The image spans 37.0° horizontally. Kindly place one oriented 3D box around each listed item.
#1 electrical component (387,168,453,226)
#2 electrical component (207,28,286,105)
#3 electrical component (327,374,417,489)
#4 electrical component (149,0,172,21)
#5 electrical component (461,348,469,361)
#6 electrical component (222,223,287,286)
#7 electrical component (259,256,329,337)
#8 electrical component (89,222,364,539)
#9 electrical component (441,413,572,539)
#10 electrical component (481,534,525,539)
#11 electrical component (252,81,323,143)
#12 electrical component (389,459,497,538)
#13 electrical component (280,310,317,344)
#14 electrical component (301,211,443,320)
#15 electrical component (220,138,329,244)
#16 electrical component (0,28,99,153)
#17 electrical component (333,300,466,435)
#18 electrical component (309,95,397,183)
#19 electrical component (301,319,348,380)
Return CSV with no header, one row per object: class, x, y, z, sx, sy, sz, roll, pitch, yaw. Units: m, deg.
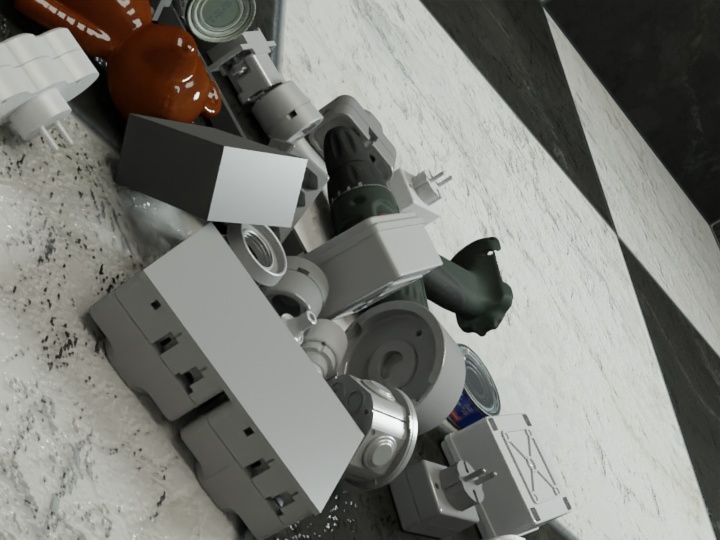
electrical component,0.068,-0.087,1.201,0.066,0.077,0.047,20,43,-55
electrical component,-0.106,-0.194,1.034,0.063,0.042,0.081,59,24,-2
electrical component,-0.001,0.120,0.807,0.051,0.080,0.080,27,37,-41
electrical component,-0.192,-0.259,0.922,0.064,0.042,0.081,-4,60,-33
electrical component,0.066,0.093,0.976,0.047,0.076,0.083,55,23,-6
electrical component,-0.093,-0.004,0.806,0.058,0.057,0.078,55,23,-7
electrical component,-0.056,0.024,0.848,0.055,0.055,0.047,50,28,-18
electrical component,-0.087,0.073,0.717,0.186,0.060,0.105,55,24,-7
electrical component,0.140,0.195,1.020,0.109,0.056,0.108,9,53,-60
electrical component,0.123,0.261,0.911,0.089,0.050,0.055,31,35,-47
electrical component,-0.071,-0.149,1.033,0.047,0.055,0.055,54,23,0
electrical component,0.076,0.181,0.884,0.066,0.077,0.047,27,37,-50
electrical component,-0.059,0.049,0.801,0.035,0.061,0.035,44,27,-29
electrical component,0.000,0.000,0.920,0.056,0.109,0.109,63,24,6
electrical component,-0.081,-0.064,0.894,0.047,0.083,0.076,41,-10,-34
electrical component,-0.214,-0.109,0.702,0.073,0.052,0.138,56,23,-6
electrical component,0.036,0.086,0.891,0.060,0.108,0.108,41,28,-47
electrical component,-0.006,-0.134,1.141,0.095,0.054,0.059,49,25,-21
electrical component,-0.035,0.070,0.849,0.040,0.040,0.078,52,25,-14
